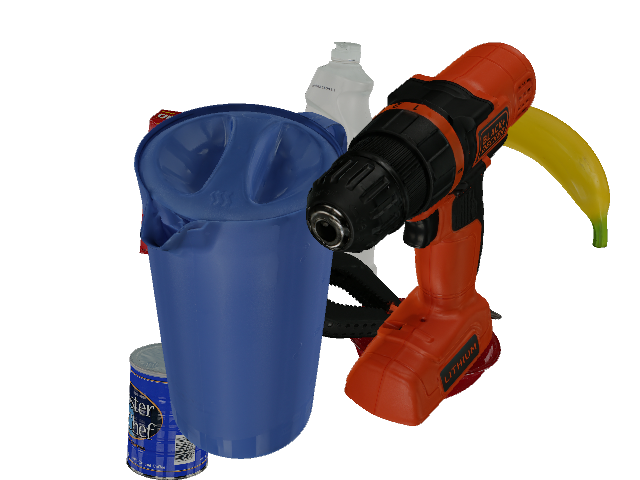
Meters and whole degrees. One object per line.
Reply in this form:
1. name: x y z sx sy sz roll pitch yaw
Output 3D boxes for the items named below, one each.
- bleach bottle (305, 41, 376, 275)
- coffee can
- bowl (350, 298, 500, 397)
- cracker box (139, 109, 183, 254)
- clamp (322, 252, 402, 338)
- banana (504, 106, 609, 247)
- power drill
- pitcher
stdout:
1. bleach bottle: 0.022 -0.084 1.144 0.103 0.251 0.067 18 19 38
2. coffee can: -0.186 0.209 1.319 0.103 0.140 0.103 4 15 -1
3. bowl: 0.105 0.121 1.121 0.162 0.055 0.162 6 24 -3
4. cracker box: -0.178 -0.075 1.597 0.164 0.214 0.072 10 20 6
5. clamp: -0.025 0.040 0.973 0.210 0.036 0.164 28 46 5
6. banana: 0.169 -0.074 0.867 0.037 0.070 0.198 5 30 -43
7. power drill: 0.052 0.006 0.565 0.057 0.188 0.184 24 42 26
8. pitcher: -0.048 0.031 0.751 0.149 0.243 0.145 -4 40 -8
